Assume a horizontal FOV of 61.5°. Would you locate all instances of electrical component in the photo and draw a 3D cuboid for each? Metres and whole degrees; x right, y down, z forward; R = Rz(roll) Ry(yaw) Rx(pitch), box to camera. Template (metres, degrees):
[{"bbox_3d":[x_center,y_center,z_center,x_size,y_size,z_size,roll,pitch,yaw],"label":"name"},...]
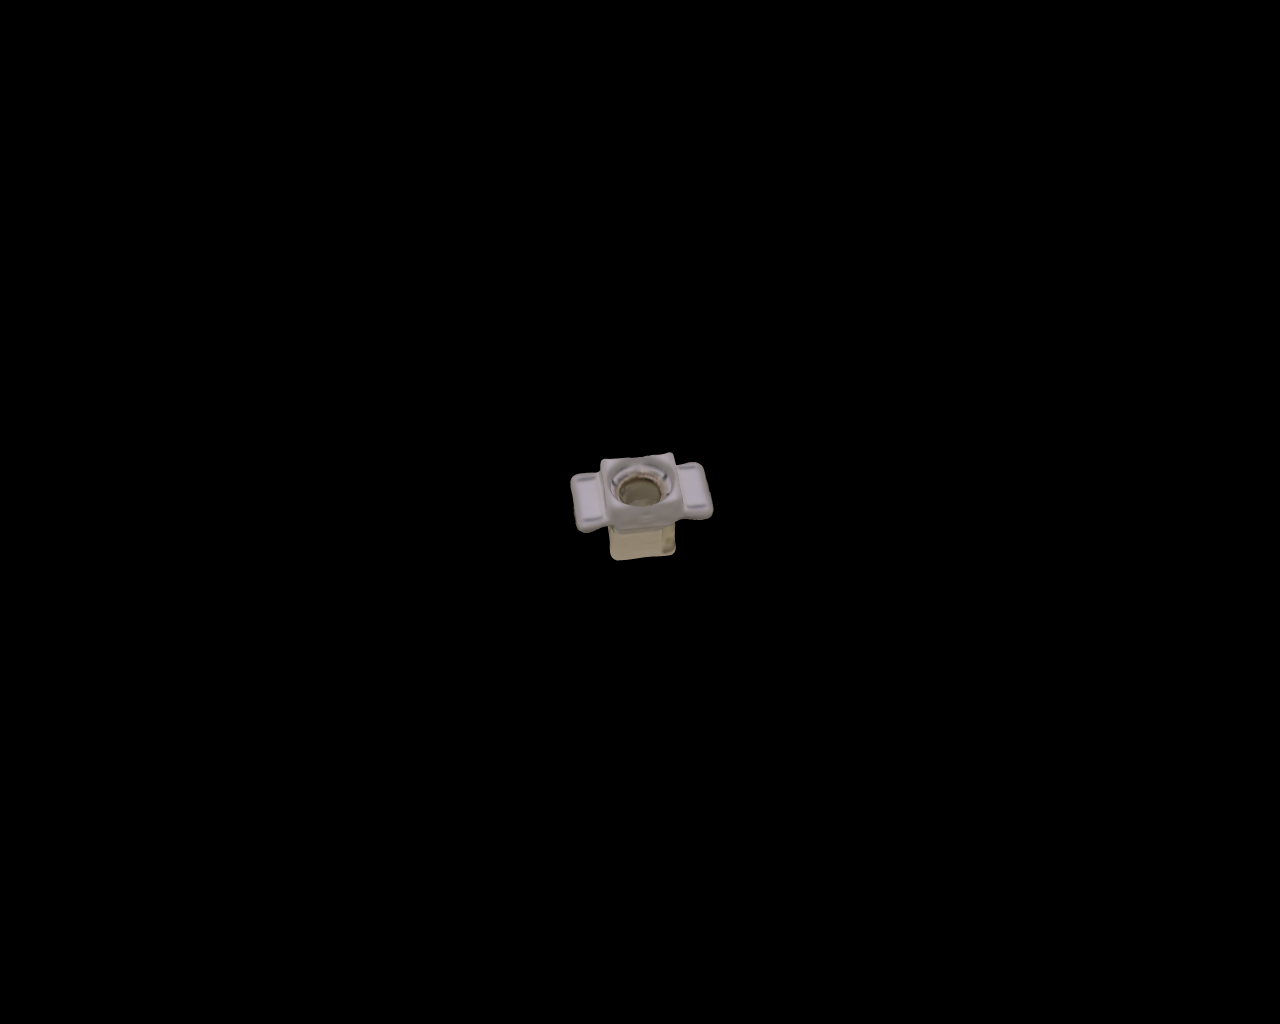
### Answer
[{"bbox_3d":[0.001,-0.003,0.650,0.081,0.042,0.063,-5,-37,-4],"label":"electrical component"}]
